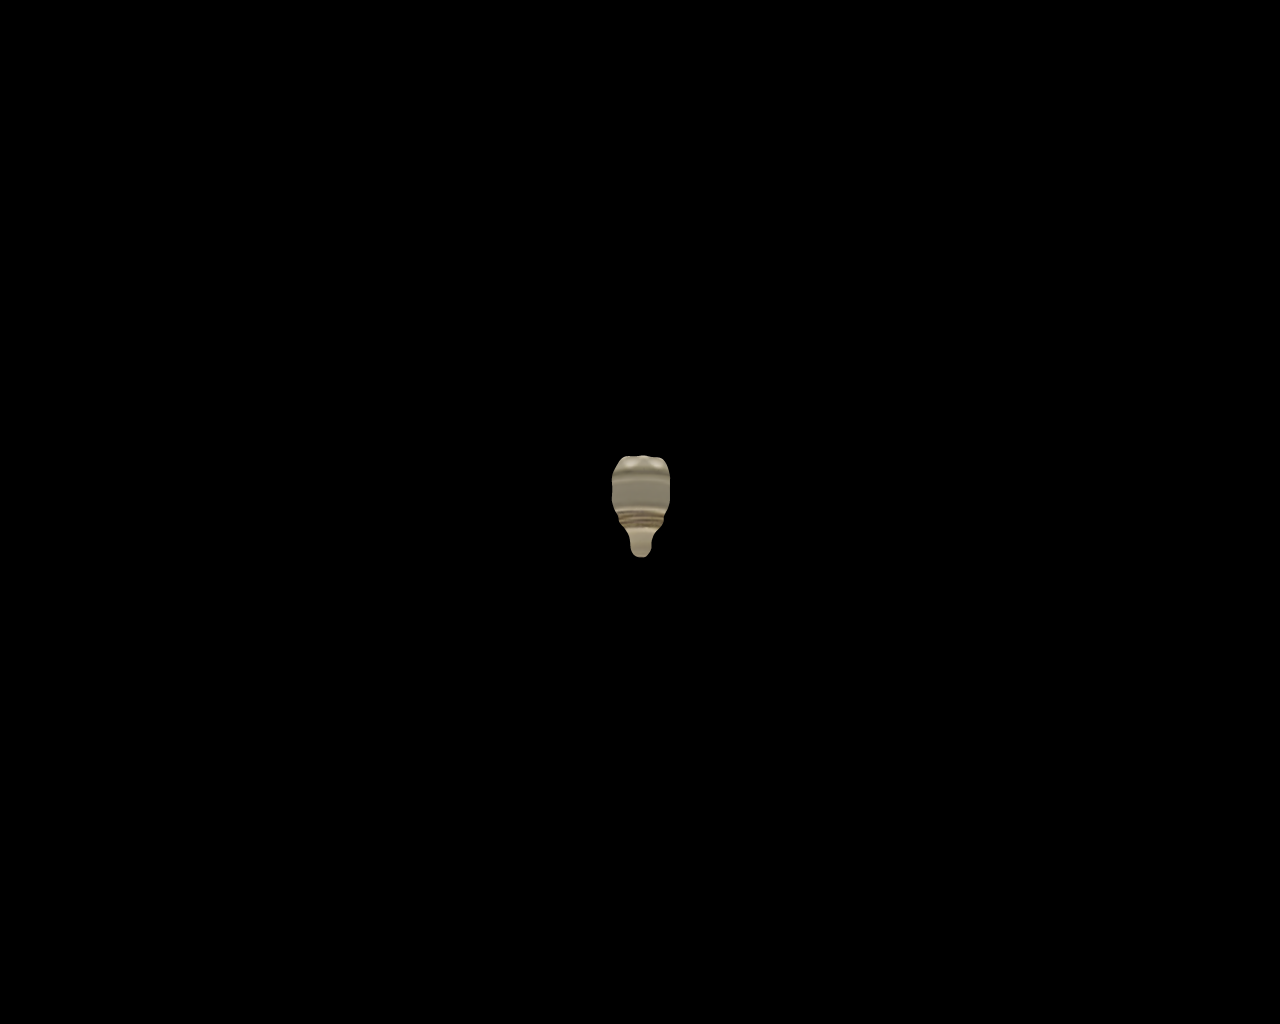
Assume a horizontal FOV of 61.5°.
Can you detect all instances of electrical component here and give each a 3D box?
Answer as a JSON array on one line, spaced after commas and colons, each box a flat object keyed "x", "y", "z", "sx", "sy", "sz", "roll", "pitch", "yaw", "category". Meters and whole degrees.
[{"x": 0.001, "y": -0.003, "z": 0.650, "sx": 0.035, "sy": 0.061, "sz": 0.035, "roll": 0, "pitch": -6, "yaw": 0, "category": "electrical component"}]
